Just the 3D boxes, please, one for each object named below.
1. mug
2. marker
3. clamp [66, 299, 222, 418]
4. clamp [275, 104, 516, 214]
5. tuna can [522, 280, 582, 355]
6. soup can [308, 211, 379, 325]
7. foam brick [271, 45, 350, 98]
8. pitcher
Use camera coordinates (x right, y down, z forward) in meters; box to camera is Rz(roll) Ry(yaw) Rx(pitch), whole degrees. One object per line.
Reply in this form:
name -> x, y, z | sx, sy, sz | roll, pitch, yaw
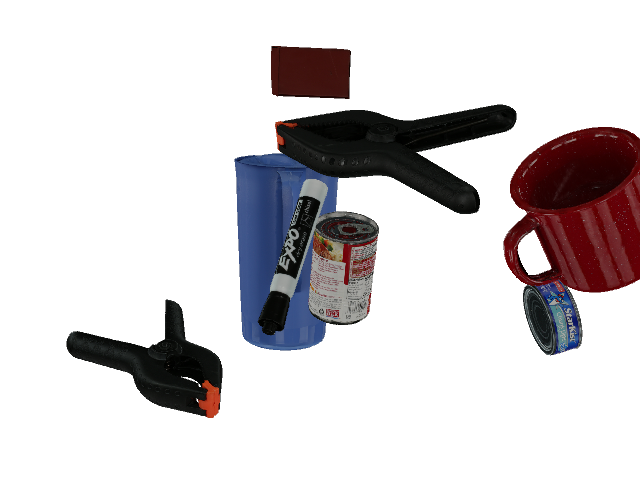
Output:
mug -> 0.179, -0.012, 0.735 | 0.117, 0.081, 0.093 | -35, 31, -9
marker -> -0.019, 0.011, 0.750 | 0.020, 0.121, 0.020 | 14, -27, 7
clamp -> -0.139, 0.106, 0.984 | 0.172, 0.039, 0.120 | 26, 42, 34
clamp -> 0.064, -0.086, 0.934 | 0.210, 0.036, 0.164 | 12, 35, 24
tuna can -> 0.259, 0.084, 1.196 | 0.033, 0.086, 0.086 | -16, 2, -8
soup can -> 0.024, 0.030, 1.127 | 0.068, 0.102, 0.068 | 4, 28, -2
foam brick -> -0.011, -0.176, 1.118 | 0.078, 0.051, 0.053 | 1, 11, -10
pitcher -> -0.044, 0.013, 1.350 | 0.145, 0.243, 0.148 | 10, 14, 38
